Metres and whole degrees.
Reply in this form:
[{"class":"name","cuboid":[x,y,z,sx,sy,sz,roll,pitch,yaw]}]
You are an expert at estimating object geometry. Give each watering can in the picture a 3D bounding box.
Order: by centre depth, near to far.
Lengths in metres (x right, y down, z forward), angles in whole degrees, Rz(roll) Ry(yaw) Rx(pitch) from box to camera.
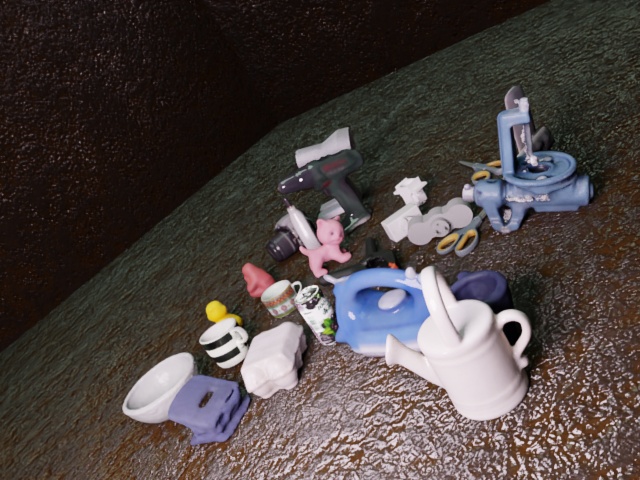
[{"class":"watering can","cuboid":[0.164,0.122,0.702,0.173,0.194,0.100,-32,19,2]}]

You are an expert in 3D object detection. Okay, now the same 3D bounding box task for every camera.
[{"class":"camera","cuboid":[-0.089,-0.013,1.558,0.137,0.101,0.142,-39,20,-18]}]

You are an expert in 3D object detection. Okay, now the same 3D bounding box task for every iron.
[{"class":"iron","cuboid":[0.122,0.095,0.909,0.257,0.142,0.119,-14,26,42]}]

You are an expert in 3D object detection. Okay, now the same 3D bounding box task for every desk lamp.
[{"class":"desk lamp","cuboid":[0.039,-0.189,1.616,0.203,0.214,0.118,-26,20,18]}]

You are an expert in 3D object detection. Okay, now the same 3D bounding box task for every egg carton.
[{"class":"egg carton","cuboid":[-0.081,0.215,1.041,0.107,0.069,0.150,-26,20,18]}]

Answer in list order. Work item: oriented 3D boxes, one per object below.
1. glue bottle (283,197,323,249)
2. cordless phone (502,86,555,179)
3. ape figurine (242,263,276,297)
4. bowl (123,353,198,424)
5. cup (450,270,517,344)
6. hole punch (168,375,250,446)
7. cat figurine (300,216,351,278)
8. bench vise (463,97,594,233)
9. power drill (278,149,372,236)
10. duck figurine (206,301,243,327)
[{"class":"glue bottle","cuboid":[-0.044,-0.036,1.435,0.037,0.173,0.078,-31,20,5]},{"class":"cordless phone","cuboid":[0.392,-0.199,1.140,0.093,0.185,0.148,-8,31,50]},{"class":"ape figurine","cuboid":[-0.158,0.095,1.416,0.076,0.092,0.078,-11,29,46]},{"class":"bowl","cuboid":[-0.304,0.309,1.149,0.167,0.075,0.167,-28,20,12]},{"class":"cup","cuboid":[0.230,0.099,0.805,0.091,0.095,0.117,-30,20,7]},{"class":"hole punch","cuboid":[-0.192,0.289,1.000,0.100,0.091,0.109,-20,23,32]},{"class":"cat figurine","cuboid":[0.012,0.005,1.333,0.128,0.118,0.067,-34,20,-6]},{"class":"bench vise","cuboid":[0.335,-0.122,0.988,0.207,0.220,0.121,-25,21,20]},{"class":"power drill","cuboid":[0.032,-0.120,1.466,0.230,0.209,0.075,-37,20,-11]},{"class":"duck figurine","cuboid":[-0.230,0.183,1.323,0.077,0.086,0.104,-31,19,5]}]
